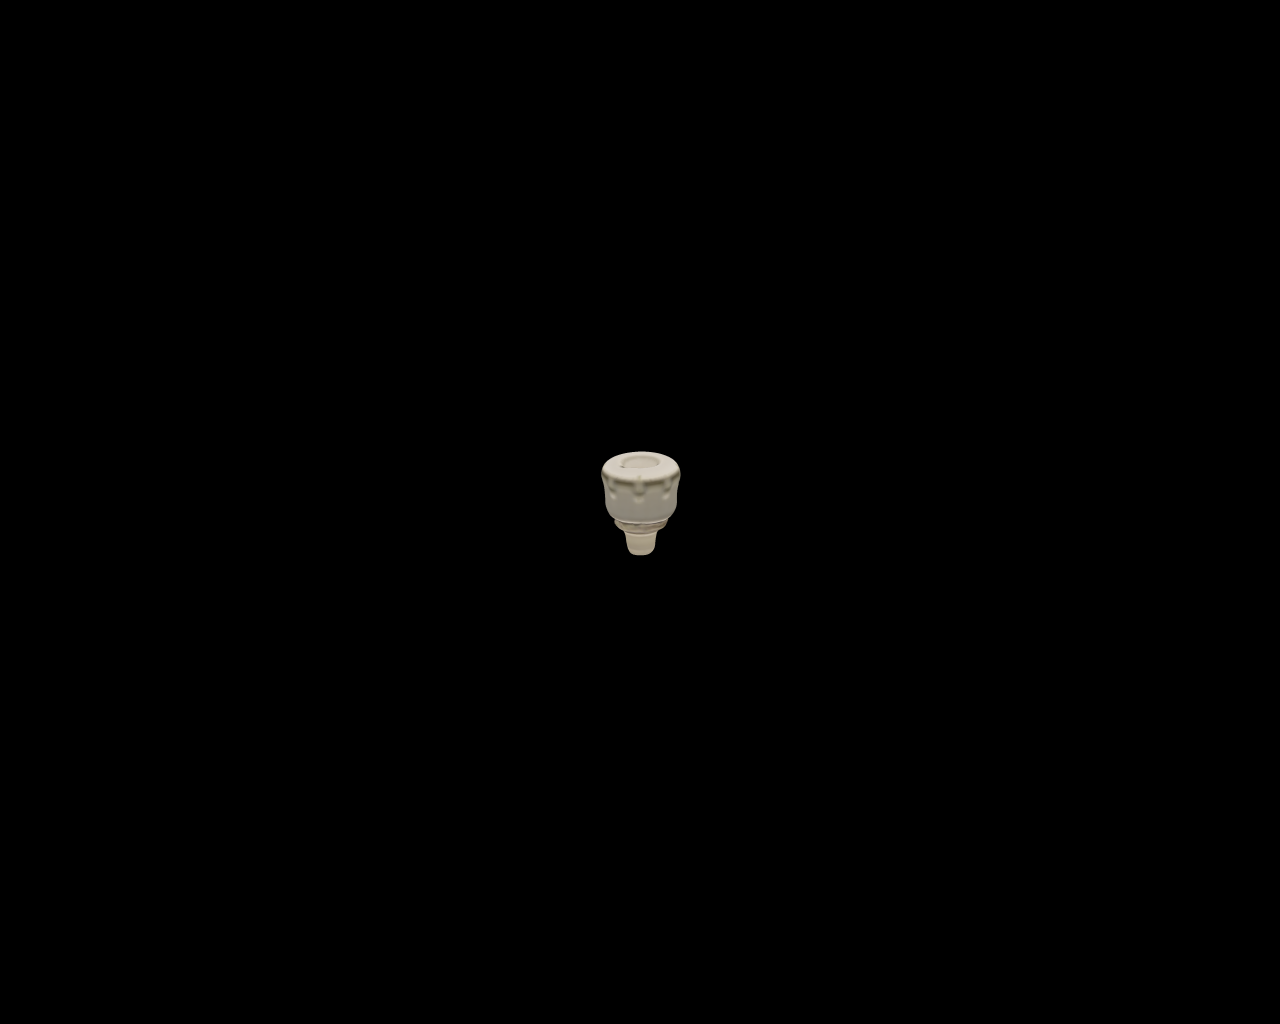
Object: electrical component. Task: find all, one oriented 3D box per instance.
[{"bbox_3d":[0.001,-0.003,0.650,0.048,0.062,0.048,0,22,0],"label":"electrical component"}]
